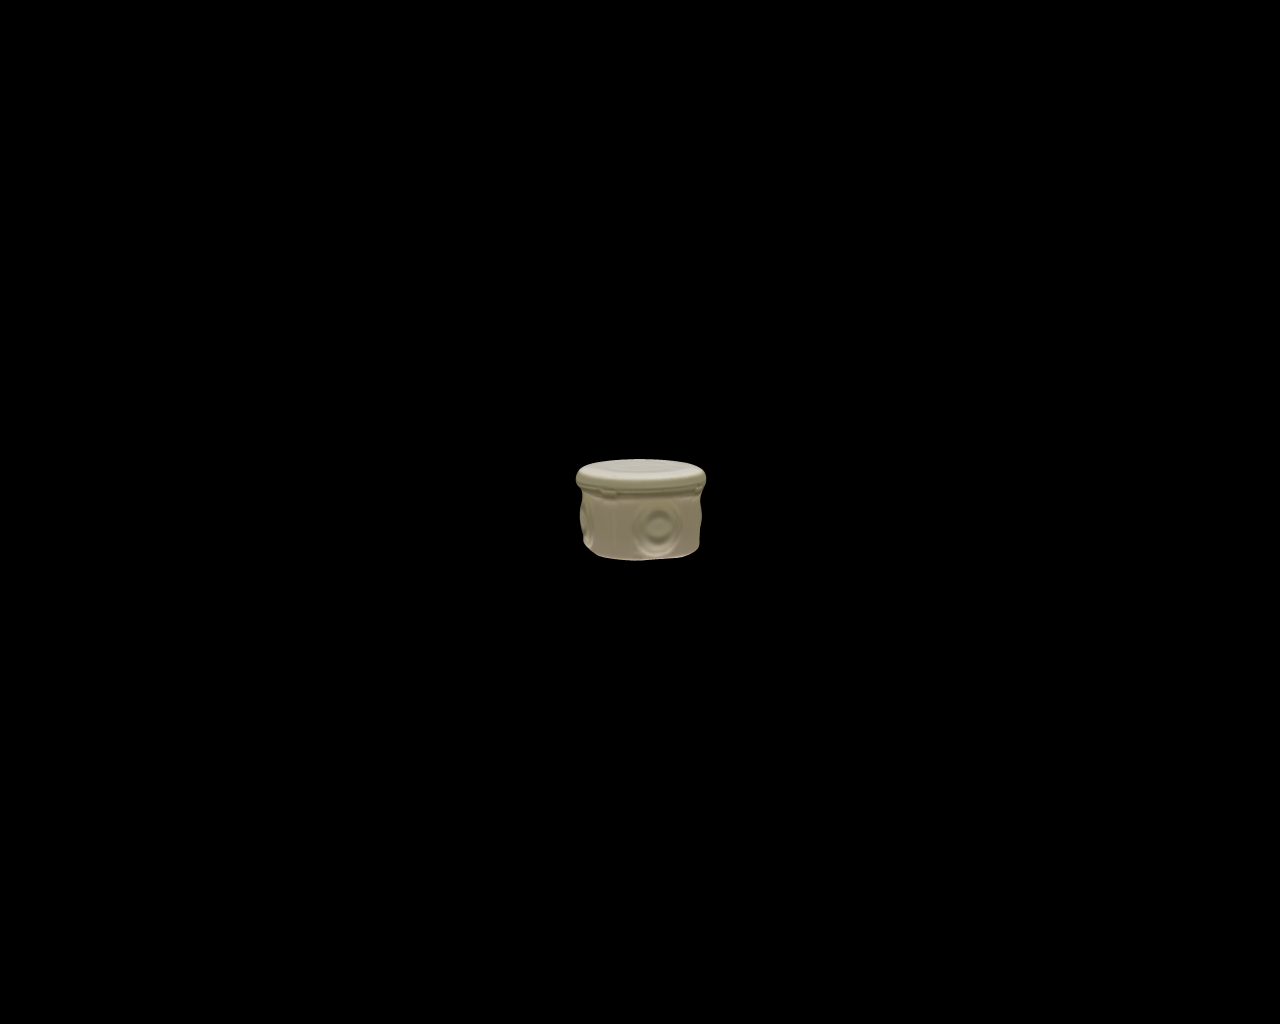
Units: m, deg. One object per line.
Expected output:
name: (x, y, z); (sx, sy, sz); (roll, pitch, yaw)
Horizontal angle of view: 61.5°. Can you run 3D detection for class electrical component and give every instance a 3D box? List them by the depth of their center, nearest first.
electrical component: (0.001, -0.003, 0.650); (0.080, 0.051, 0.080); (0, 11, 0)
